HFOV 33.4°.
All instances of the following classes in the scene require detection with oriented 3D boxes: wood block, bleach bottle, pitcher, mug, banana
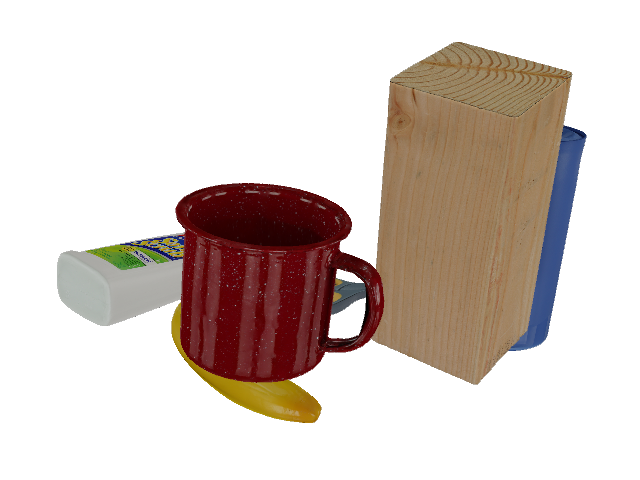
[{"bbox_3d":[0.100,-0.018,0.736,0.091,0.206,0.090,22,37,28],"label":"wood block"},{"bbox_3d":[-0.169,0.027,1.225,0.103,0.068,0.250,24,29,38],"label":"bleach bottle"},{"bbox_3d":[0.204,-0.006,1.149,0.148,0.243,0.145,-9,20,-38],"label":"pitcher"},{"bbox_3d":[-0.022,0.026,0.571,0.117,0.081,0.093,13,24,16],"label":"mug"},{"bbox_3d":[-0.074,0.091,0.862,0.069,0.037,0.198,-13,31,-26],"label":"banana"}]

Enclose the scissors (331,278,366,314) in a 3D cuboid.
[{"bbox_3d":[0.053,0.062,1.181,0.202,0.016,0.096,3,22,5],"label":"scissors"}]
